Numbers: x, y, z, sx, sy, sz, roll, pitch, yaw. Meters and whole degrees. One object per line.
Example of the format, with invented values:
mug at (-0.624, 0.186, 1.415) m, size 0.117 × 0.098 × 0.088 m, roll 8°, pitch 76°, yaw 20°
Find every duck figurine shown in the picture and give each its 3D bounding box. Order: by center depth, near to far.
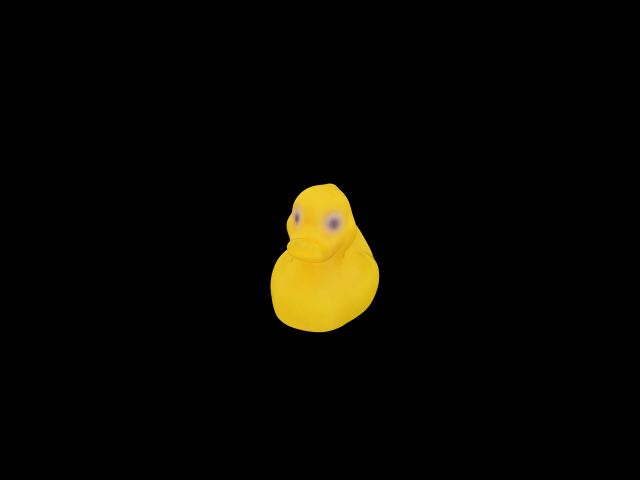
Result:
duck figurine at (0.004, 0.001, 0.400) m, size 0.077 × 0.086 × 0.105 m, roll 9°, pitch 30°, yaw 17°
